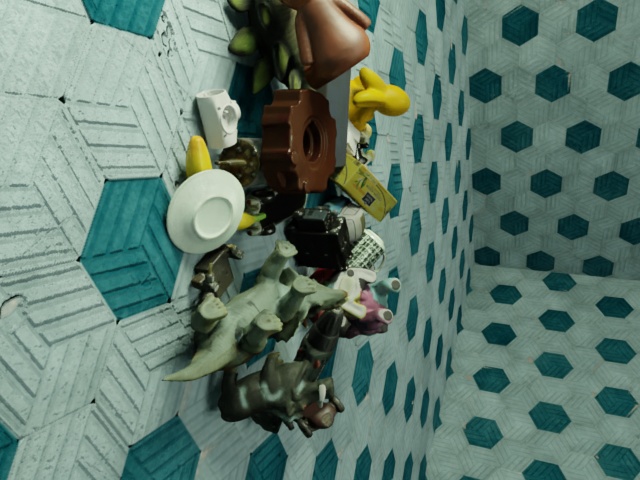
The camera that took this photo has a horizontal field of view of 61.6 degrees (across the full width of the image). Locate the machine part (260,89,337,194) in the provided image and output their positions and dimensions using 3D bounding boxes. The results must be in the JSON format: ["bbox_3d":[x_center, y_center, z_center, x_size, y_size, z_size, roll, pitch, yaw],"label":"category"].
[{"bbox_3d":[-0.028,-0.153,0.851,0.179,0.056,0.179,-12,103,-62],"label":"machine part"}]

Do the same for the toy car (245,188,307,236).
[{"bbox_3d":[-0.078,-0.063,0.962,0.202,0.056,0.073,-35,130,-58],"label":"toy car"}]

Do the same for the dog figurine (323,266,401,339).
[{"bbox_3d":[0.078,0.149,1.177,0.219,0.191,0.108,124,-19,-63],"label":"dog figurine"}]

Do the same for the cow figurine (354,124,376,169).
[{"bbox_3d":[0.088,-0.198,1.305,0.098,0.068,0.167,-25,117,-57],"label":"cow figurine"}]

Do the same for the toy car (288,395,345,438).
[{"bbox_3d":[-0.017,0.342,1.049,0.089,0.202,0.053,-35,88,-23],"label":"toy car"}]

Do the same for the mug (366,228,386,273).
[{"bbox_3d":[0.114,0.031,1.316,0.107,0.109,0.081,-64,-168,12],"label":"mug"}]

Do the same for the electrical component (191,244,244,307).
[{"bbox_3d":[-0.156,0.049,0.817,0.102,0.045,0.078,-51,138,-51],"label":"electrical component"}]

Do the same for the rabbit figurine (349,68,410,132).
[{"bbox_3d":[0.114,-0.321,1.204,0.162,0.173,0.122,36,66,-68],"label":"rabbit figurine"}]

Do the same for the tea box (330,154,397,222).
[{"bbox_3d":[0.090,-0.122,1.216,0.068,0.098,0.169,-50,134,3],"label":"tea box"}]

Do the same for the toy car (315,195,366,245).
[{"bbox_3d":[0.050,-0.035,1.201,0.162,0.103,0.109,-44,135,-52],"label":"toy car"}]

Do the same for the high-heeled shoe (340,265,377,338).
[{"bbox_3d":[0.067,0.123,1.350,0.145,0.086,0.249,14,63,-39],"label":"high-heeled shoe"}]

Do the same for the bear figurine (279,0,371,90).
[{"bbox_3d":[-0.011,-0.337,0.804,0.195,0.120,0.132,53,0,-13],"label":"bear figurine"}]

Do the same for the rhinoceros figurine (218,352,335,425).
[{"bbox_3d":[-0.071,0.244,0.875,0.073,0.190,0.112,102,-22,-60],"label":"rhinoceros figurine"}]

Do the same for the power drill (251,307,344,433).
[{"bbox_3d":[-0.044,0.243,1.007,0.207,0.086,0.231,-49,165,-51],"label":"power drill"}]

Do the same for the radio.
[{"bbox_3d":[0.006,-0.260,1.096,0.131,0.073,0.229,-15,110,-66],"label":"radio"}]

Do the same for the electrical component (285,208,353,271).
[{"bbox_3d":[-0.002,-0.003,1.073,0.058,0.115,0.134,-67,150,-43],"label":"electrical component"}]

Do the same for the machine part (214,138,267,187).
[{"bbox_3d":[-0.085,-0.131,0.891,0.243,0.079,0.079,-17,110,-61],"label":"machine part"}]

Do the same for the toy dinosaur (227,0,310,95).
[{"bbox_3d":[-0.054,-0.326,0.906,0.198,0.105,0.470,-60,137,-29],"label":"toy dinosaur"}]

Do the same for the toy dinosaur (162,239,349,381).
[{"bbox_3d":[-0.114,0.132,0.838,0.405,0.131,0.192,-30,155,-45],"label":"toy dinosaur"}]
